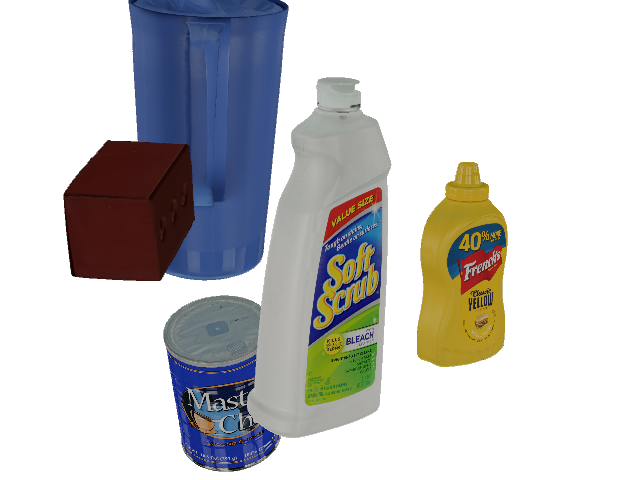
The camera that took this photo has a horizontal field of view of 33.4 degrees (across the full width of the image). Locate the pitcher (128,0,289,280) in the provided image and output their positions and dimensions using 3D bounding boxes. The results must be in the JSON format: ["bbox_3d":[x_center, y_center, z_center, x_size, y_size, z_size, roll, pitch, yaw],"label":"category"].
[{"bbox_3d":[-0.099,-0.089,0.923,0.145,0.243,0.148,20,27,36],"label":"pitcher"}]

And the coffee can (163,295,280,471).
[{"bbox_3d":[-0.094,0.140,1.045,0.103,0.140,0.103,-3,33,2],"label":"coffee can"}]

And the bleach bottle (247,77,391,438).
[{"bbox_3d":[0.001,0.010,0.769,0.102,0.251,0.068,-10,21,-35],"label":"bleach bottle"}]

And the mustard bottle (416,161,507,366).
[{"bbox_3d":[0.138,0.020,1.025,0.096,0.192,0.058,-10,17,-35],"label":"mustard bottle"}]

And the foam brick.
[{"bbox_3d":[-0.107,-0.018,0.608,0.051,0.053,0.078,5,29,8],"label":"foam brick"}]
